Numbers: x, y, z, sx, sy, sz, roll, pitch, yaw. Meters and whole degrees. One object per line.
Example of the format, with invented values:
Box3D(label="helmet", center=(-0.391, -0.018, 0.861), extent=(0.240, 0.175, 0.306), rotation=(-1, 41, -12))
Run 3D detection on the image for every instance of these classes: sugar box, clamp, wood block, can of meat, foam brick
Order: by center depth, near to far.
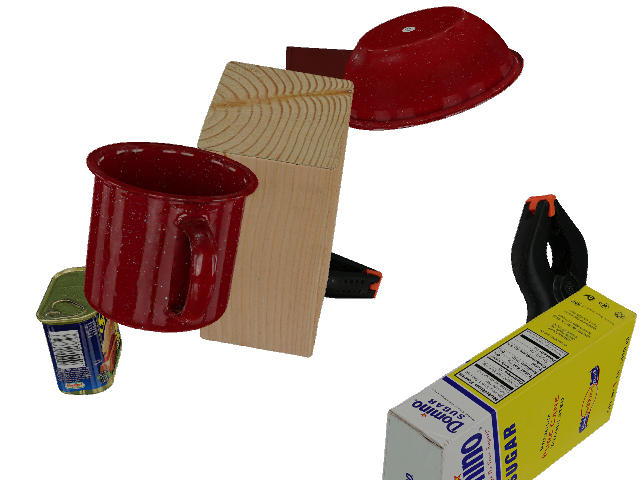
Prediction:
Box3D(label="sugar box", center=(0.112, 0.104, 0.626), extent=(0.175, 0.093, 0.048), rotation=(-29, 45, -36))
Box3D(label="wood block", center=(-0.036, -0.016, 0.770), extent=(0.091, 0.090, 0.206), rotation=(10, -41, 3))
Box3D(label="clamp", center=(0.195, 0.050, 0.912), extent=(0.120, 0.171, 0.039), rotation=(-23, 7, -39))
Box3D(label="can of meat", center=(-0.222, 0.084, 0.999), extent=(0.057, 0.084, 0.102), rotation=(-5, 25, 1))
Box3D(label="foam brick", center=(0.004, -0.172, 1.102), extent=(0.078, 0.051, 0.053), rotation=(2, 10, -6))
Box3D(label="clamp", center=(-0.036, 0.028, 1.132), extent=(0.210, 0.036, 0.164), rotation=(16, 18, -6))

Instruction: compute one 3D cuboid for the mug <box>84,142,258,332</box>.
Box3D(label="mug", center=(-0.081, 0.003, 0.579), extent=(0.093, 0.081, 0.117), rotation=(-1, 23, -28))

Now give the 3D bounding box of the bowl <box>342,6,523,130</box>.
Box3D(label="bowl", center=(0.082, -0.150, 0.880), extent=(0.162, 0.055, 0.162), rotation=(-16, 25, 8))
